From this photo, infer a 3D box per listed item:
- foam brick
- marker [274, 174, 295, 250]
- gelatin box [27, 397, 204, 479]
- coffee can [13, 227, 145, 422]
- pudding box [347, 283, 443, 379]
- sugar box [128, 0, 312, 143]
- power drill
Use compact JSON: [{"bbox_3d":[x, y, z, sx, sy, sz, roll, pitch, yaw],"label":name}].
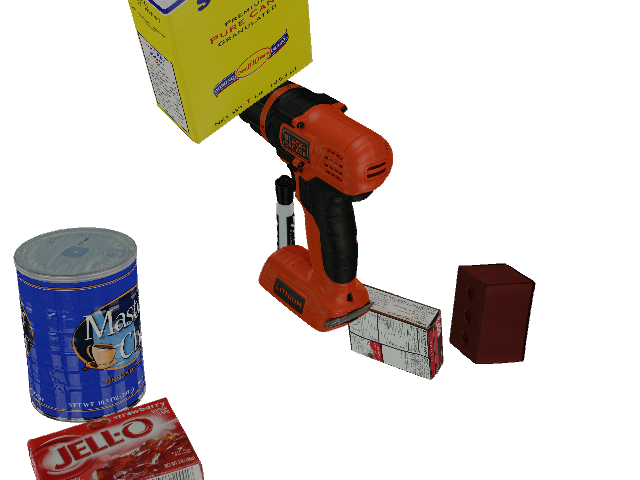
[{"bbox_3d":[0.153,0.065,0.956,0.051,0.078,0.053,-4,19,-22],"label":"foam brick"},{"bbox_3d":[-0.035,-0.013,1.058,0.020,0.121,0.020,0,38,0],"label":"marker"},{"bbox_3d":[-0.120,0.132,0.624,0.089,0.030,0.073,-15,27,-18],"label":"gelatin box"},{"bbox_3d":[-0.208,0.072,0.932,0.103,0.140,0.103,0,23,0],"label":"coffee can"},{"bbox_3d":[0.086,0.105,1.247,0.114,0.090,0.039,16,47,25],"label":"pudding box"},{"bbox_3d":[-0.053,-0.136,0.558,0.093,0.048,0.176,-39,-21,-17],"label":"sugar box"},{"bbox_3d":[-0.016,-0.034,0.860,0.057,0.188,0.185,-23,40,-29],"label":"power drill"}]
